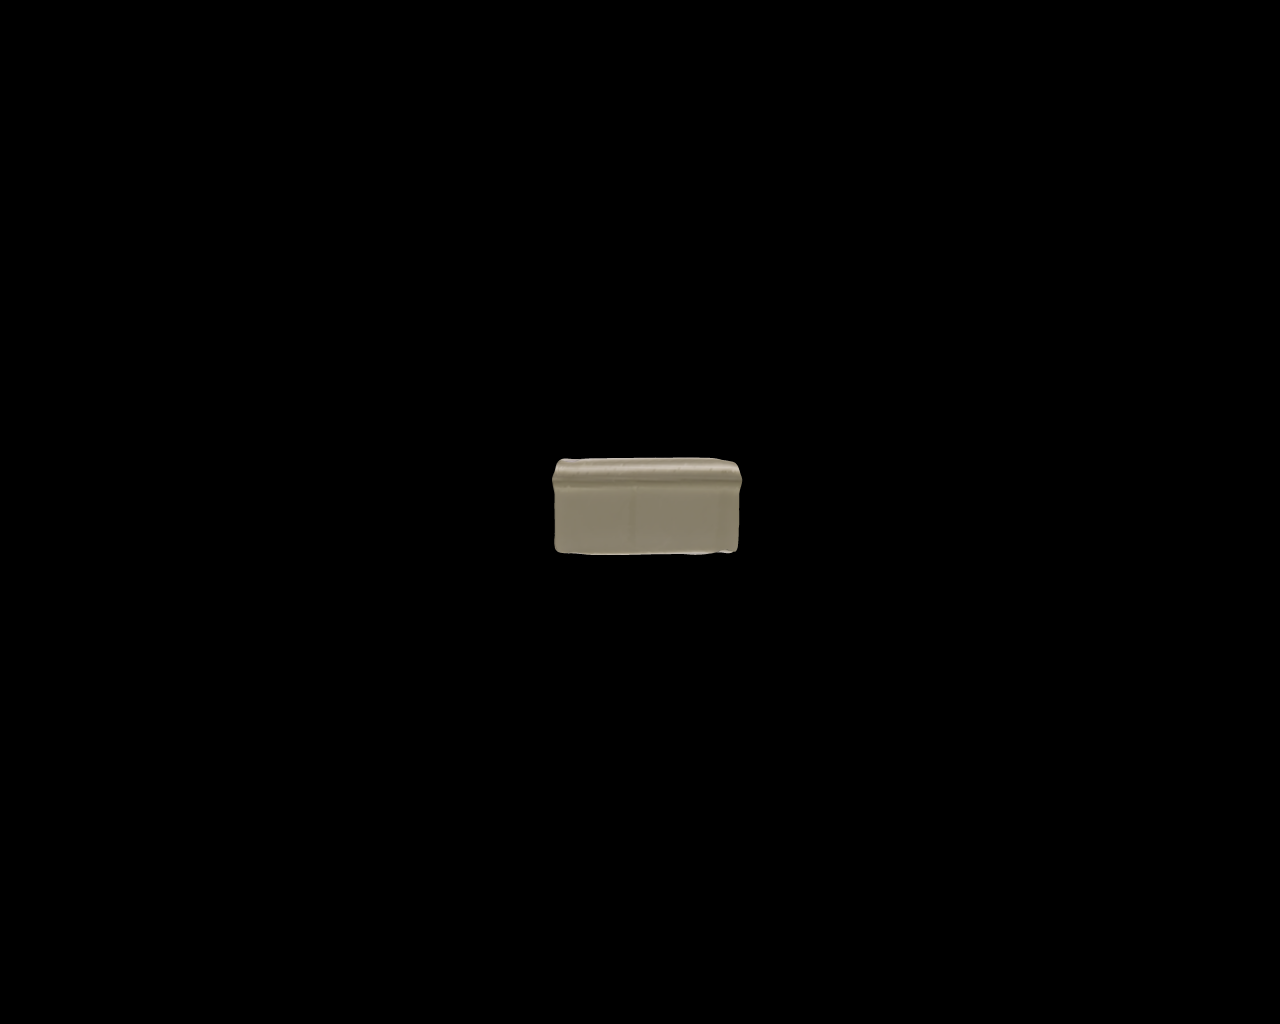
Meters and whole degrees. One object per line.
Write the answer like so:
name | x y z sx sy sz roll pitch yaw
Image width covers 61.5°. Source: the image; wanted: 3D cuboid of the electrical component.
electrical component | 0.001 -0.003 0.650 0.109 0.056 0.108 0 0 -4
